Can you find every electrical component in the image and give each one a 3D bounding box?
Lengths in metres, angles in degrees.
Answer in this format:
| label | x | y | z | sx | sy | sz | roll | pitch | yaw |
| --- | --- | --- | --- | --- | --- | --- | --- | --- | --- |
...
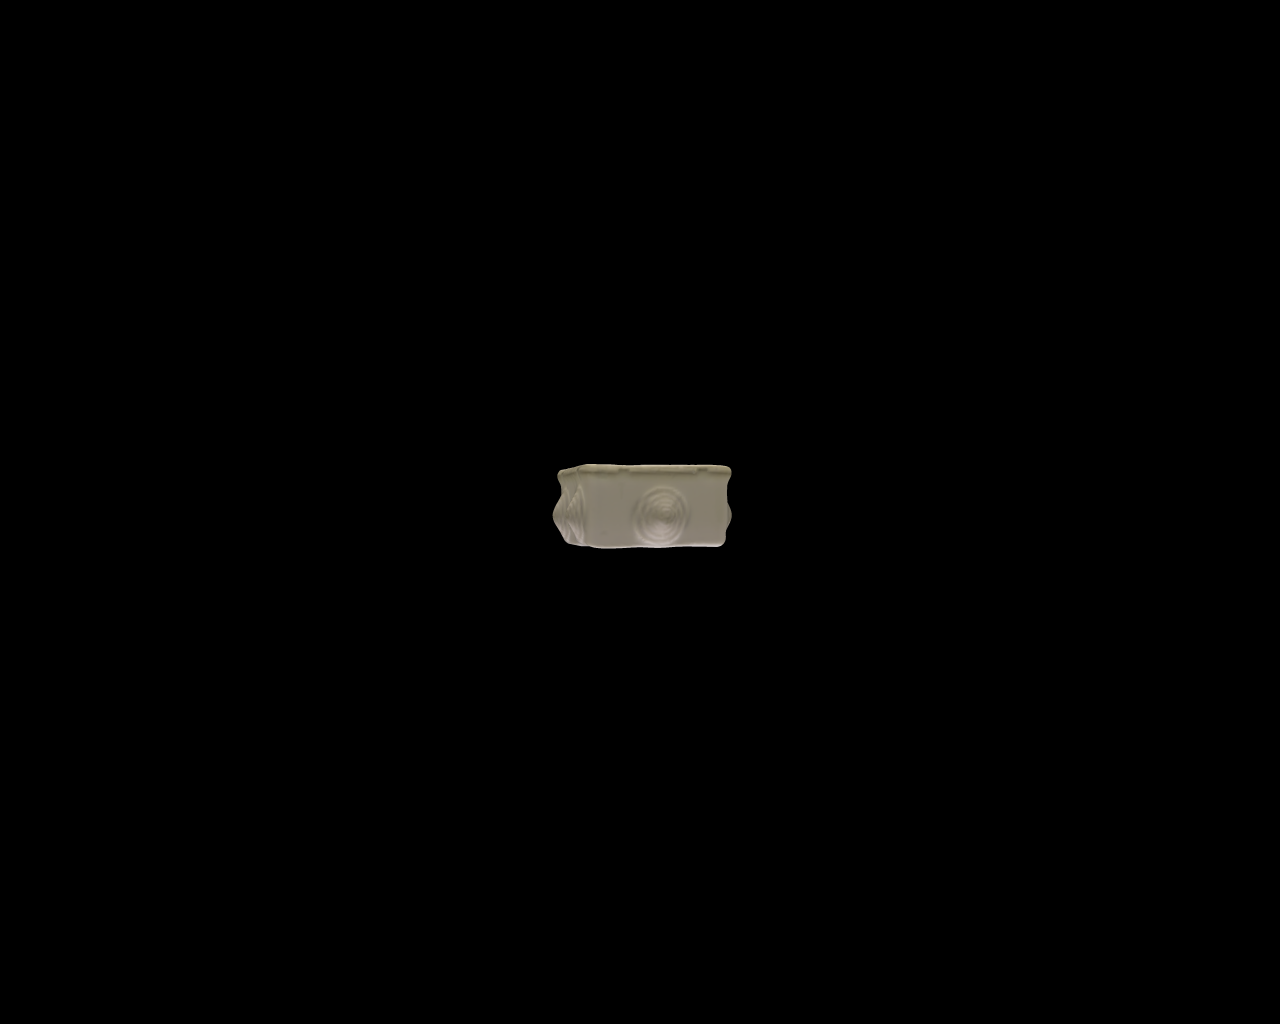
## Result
| label | x | y | z | sx | sy | sz | roll | pitch | yaw |
| --- | --- | --- | --- | --- | --- | --- | --- | --- | --- |
| electrical component | 0.001 | -0.003 | 0.650 | 0.100 | 0.048 | 0.099 | 0 | 0 | -15 |
